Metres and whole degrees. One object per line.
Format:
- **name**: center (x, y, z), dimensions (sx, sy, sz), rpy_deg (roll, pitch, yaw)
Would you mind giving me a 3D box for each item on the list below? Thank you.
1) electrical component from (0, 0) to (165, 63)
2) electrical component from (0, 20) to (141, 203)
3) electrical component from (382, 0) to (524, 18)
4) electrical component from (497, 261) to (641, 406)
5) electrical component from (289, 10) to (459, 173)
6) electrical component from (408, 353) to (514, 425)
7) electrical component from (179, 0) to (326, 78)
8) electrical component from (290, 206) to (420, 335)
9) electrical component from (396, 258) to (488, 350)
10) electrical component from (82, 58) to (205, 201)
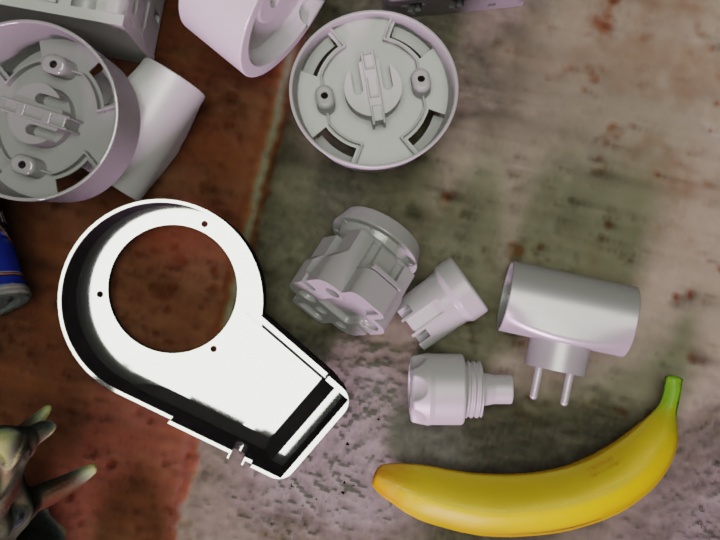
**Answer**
- **electrical component**: center (-0.198, -0.175, 0.638), dimensions (0.150, 0.089, 0.061), rpy_deg (10, 87, 1)
- **electrical component**: center (-0.177, -0.086, 0.604), dimensions (0.099, 0.064, 0.099), rpy_deg (-1, 86, 15)
- **electrical component**: center (0.052, -0.238, 0.655), dimensions (0.089, 0.061, 0.150), rpy_deg (-6, 87, 0)
- **electrical component**: center (0.121, 0.041, 0.647), dimensions (0.077, 0.043, 0.079), rpy_deg (12, 87, 1)
- **electrical component**: center (0.008, -0.105, 0.645), dimensions (0.099, 0.064, 0.099), rpy_deg (0, 87, 0)
- **electrical component**: center (0.060, 0.071, 0.645), dimensions (0.062, 0.043, 0.043), rpy_deg (0, 87, -1)
- **electrical component**: center (-0.062, -0.175, 0.631), dimensions (0.060, 0.108, 0.108), rpy_deg (34, 87, 8)
- **electrical component**: center (0.000, 0.000, 0.638), dimensions (0.058, 0.078, 0.057), rpy_deg (41, 67, -22)
- **electrical component**: center (0.048, 0.021, 0.651), dimensions (0.046, 0.040, 0.040), rpy_deg (-36, 87, 4)
- **electrical component**: center (-0.148, -0.094, 0.655), dimensions (0.079, 0.044, 0.077), rpy_deg (32, 88, 2)
